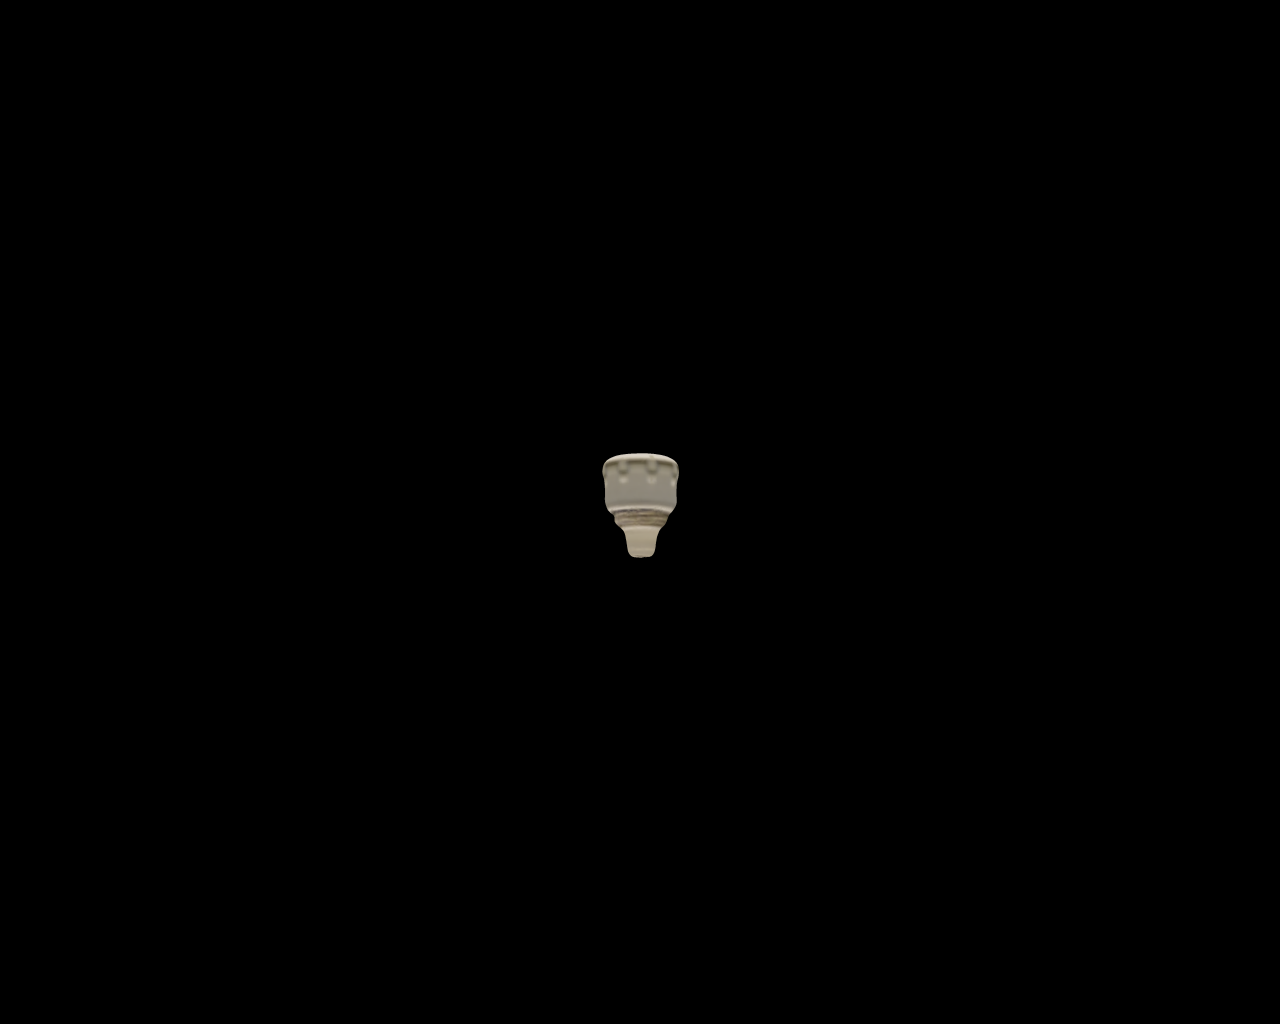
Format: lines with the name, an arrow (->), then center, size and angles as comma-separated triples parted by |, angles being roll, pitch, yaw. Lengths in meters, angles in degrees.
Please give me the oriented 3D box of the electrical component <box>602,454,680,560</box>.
electrical component -> 0.001, -0.003, 0.650 | 0.048, 0.062, 0.048 | 0, -7, 0
